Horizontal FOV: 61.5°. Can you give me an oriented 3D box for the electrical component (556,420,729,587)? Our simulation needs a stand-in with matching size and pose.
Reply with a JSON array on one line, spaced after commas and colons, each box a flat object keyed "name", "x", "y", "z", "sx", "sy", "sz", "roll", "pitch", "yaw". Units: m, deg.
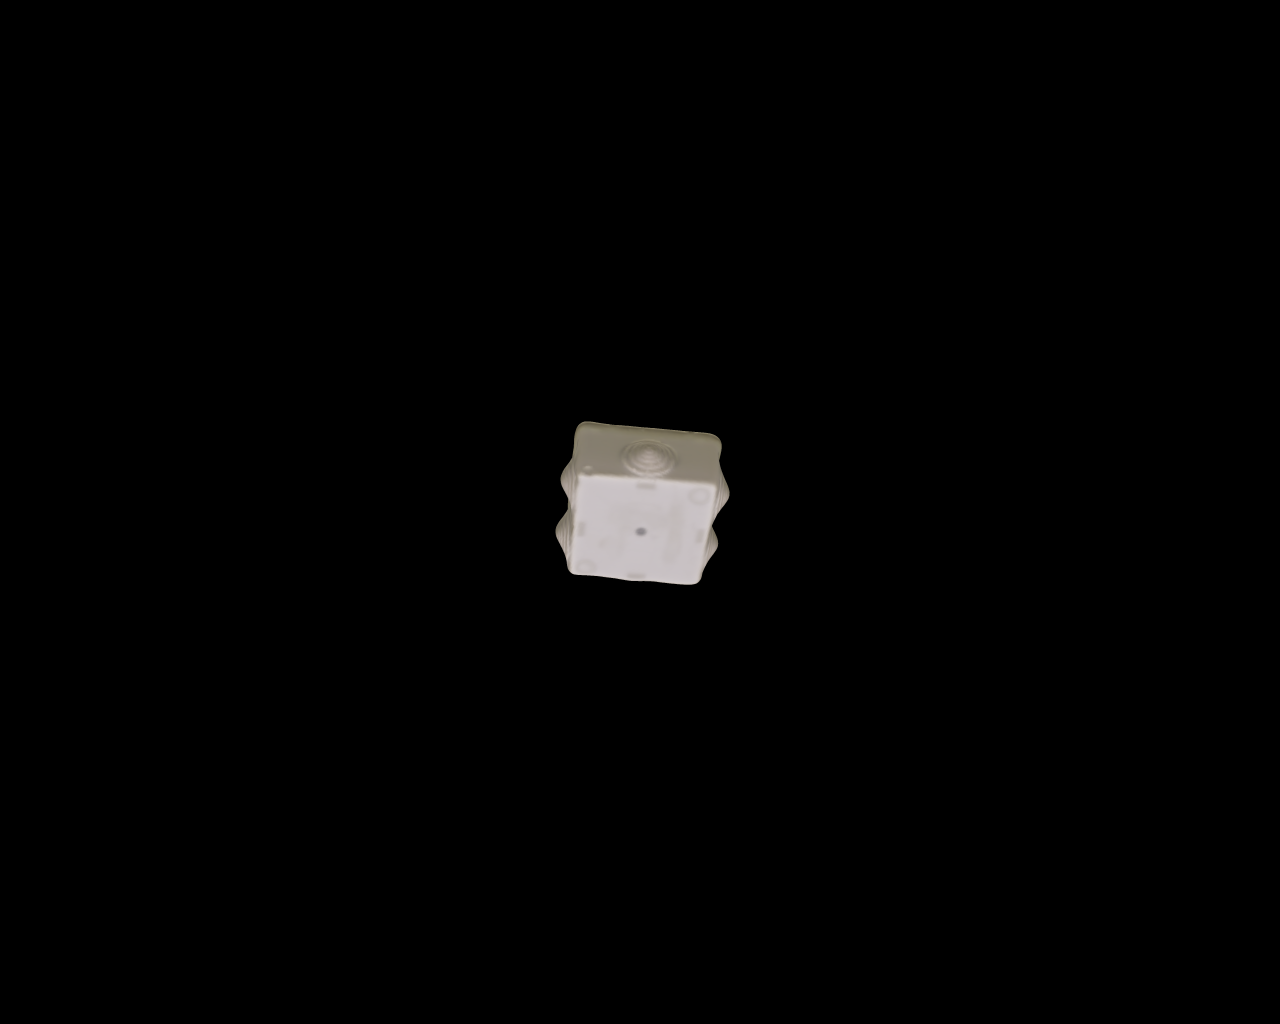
[{"name": "electrical component", "x": 0.001, "y": -0.003, "z": 0.650, "sx": 0.100, "sy": 0.099, "sz": 0.048, "roll": 5, "pitch": 40, "yaw": -4}]
